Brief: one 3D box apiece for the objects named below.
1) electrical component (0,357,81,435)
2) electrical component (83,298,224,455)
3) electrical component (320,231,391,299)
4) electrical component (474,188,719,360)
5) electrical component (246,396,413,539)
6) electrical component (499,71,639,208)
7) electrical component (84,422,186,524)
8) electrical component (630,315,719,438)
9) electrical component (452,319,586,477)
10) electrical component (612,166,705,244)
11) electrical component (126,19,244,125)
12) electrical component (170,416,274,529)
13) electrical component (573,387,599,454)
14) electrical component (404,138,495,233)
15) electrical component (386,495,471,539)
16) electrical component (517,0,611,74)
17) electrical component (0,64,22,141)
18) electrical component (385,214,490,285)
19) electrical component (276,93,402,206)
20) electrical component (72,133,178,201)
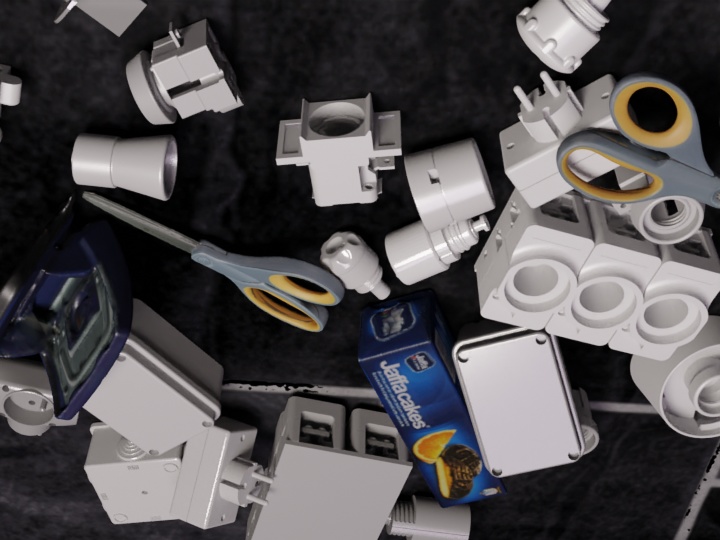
[{"bbox_3d":[-0.267,0.108,0.877,0.077,0.044,0.079,14,130,-11],"label":"electrical component"},{"bbox_3d":[-0.170,0.087,0.848,0.078,0.057,0.113,-30,125,24],"label":"electrical component"},{"bbox_3d":[0.000,0.000,0.784,0.035,0.035,0.061,-29,127,24],"label":"electrical component"},{"bbox_3d":[0.169,0.004,0.766,0.150,0.061,0.089,14,130,-11],"label":"electrical component"},{"bbox_3d":[-0.032,0.194,0.940,0.105,0.060,0.186,12,131,-10],"label":"electrical component"},{"bbox_3d":[0.126,-0.095,0.689,0.083,0.047,0.075,-27,126,22],"label":"electrical component"},{"bbox_3d":[-0.183,0.175,0.932,0.100,0.048,0.099,-6,131,6],"label":"electrical component"},{"bbox_3d":[0.271,0.082,0.849,0.099,0.064,0.099,-3,120,-5],"label":"electrical component"},{"bbox_3d":[0.122,0.093,0.820,0.078,0.057,0.113,-15,103,13],"label":"electrical component"},{"bbox_3d":[0.203,-0.050,0.721,0.066,0.055,0.048,-28,125,24],"label":"electrical component"},{"bbox_3d":[-0.112,-0.120,0.672,0.055,0.048,0.066,-20,129,8],"label":"electrical component"},{"bbox_3d":[-0.105,0.171,0.885,0.076,0.083,0.047,15,-178,26],"label":"electrical component"},{"bbox_3d":[0.173,0.123,0.882,0.040,0.046,0.040,0,132,0],"label":"electrical component"},{"bbox_3d":[0.061,-0.058,0.719,0.047,0.055,0.055,-18,129,11],"label":"electrical component"},{"bbox_3d":[0.056,0.228,0.980,0.081,0.043,0.043,9,131,-6],"label":"electrical component"},{"bbox_3d":[0.128,-0.152,0.641,0.048,0.048,0.062,34,117,-26],"label":"electrical component"},{"bbox_3d":[-0.253,-0.103,0.689,0.066,0.048,0.055,12,123,-9],"label":"electrical component"},{"bbox_3d":[0.054,-0.019,0.762,0.078,0.040,0.040,-23,127,20],"label":"electrical component"},{"bbox_3d":[-0.012,-0.077,0.710,0.081,0.042,0.063,-3,133,5],"label":"electrical component"},{"bbox_3d":[-0.159,-0.072,0.719,0.065,0.044,0.044,6,132,2],"label":"electrical component"}]
